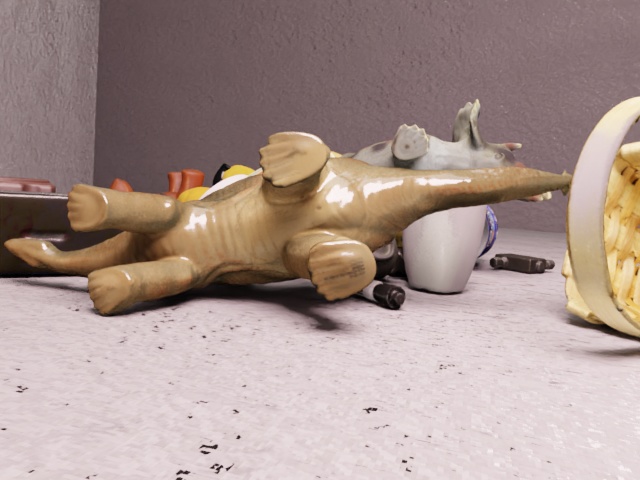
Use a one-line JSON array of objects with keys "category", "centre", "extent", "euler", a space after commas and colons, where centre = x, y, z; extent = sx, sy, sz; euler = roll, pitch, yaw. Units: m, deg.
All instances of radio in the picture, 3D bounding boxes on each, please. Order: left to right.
[{"category": "radio", "centre": [-0.270, -0.011, 0.507], "extent": [0.229, 0.073, 0.131], "euler": [2, 5, -32]}]

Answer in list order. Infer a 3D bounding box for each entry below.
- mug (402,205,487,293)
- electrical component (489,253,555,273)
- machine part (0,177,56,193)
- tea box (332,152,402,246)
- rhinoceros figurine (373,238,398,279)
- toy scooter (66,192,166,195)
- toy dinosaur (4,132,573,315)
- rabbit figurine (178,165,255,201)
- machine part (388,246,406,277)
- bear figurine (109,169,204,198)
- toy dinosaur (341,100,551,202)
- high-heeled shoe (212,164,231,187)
[{"category": "mug", "centre": [0.127, -0.002, 0.544], "extent": [0.081, 0.107, 0.109], "euler": [9, 2, 37]}, {"category": "electrical component", "centre": [0.287, 0.033, 0.766], "extent": [0.094, 0.021, 0.063], "euler": [1, 6, -36]}, {"category": "machine part", "centre": [-0.441, -0.041, 0.673], "extent": [0.201, 0.087, 0.201], "euler": [0, 6, -26]}, {"category": "tea box", "centre": [0.065, -0.053, 0.806], "extent": [0.170, 0.098, 0.068], "euler": [24, -29, 19]}, {"category": "rhinoceros figurine", "centre": [-0.011, 0.008, 0.576], "extent": [0.190, 0.073, 0.112], "euler": [6, 14, 12]}, {"category": "toy scooter", "centre": [-0.240, -0.028, 0.680], "extent": [0.184, 0.075, 0.135], "euler": [5, 15, -6]}, {"category": "toy dinosaur", "centre": [-0.009, -0.017, 0.418], "extent": [0.472, 0.105, 0.198], "euler": [-5, 2, 5]}, {"category": "rabbit figurine", "centre": [-0.148, -0.054, 0.875], "extent": [0.173, 0.121, 0.162], "euler": [5, 0, 27]}, {"category": "machine part", "centre": [0.102, 0.023, 0.645], "extent": [0.084, 0.039, 0.139], "euler": [-5, 9, -22]}, {"category": "bear figurine", "centre": [-0.329, -0.077, 0.993], "extent": [0.196, 0.132, 0.120], "euler": [8, -3, -31]}, {"category": "toy dinosaur", "centre": [0.069, -0.071, 0.693], "extent": [0.405, 0.131, 0.192], "euler": [-12, 9, 31]}, {"category": "high-heeled shoe", "centre": [-0.101, -0.083, 1.120], "extent": [0.249, 0.145, 0.086], "euler": [2, 5, 1]}]
